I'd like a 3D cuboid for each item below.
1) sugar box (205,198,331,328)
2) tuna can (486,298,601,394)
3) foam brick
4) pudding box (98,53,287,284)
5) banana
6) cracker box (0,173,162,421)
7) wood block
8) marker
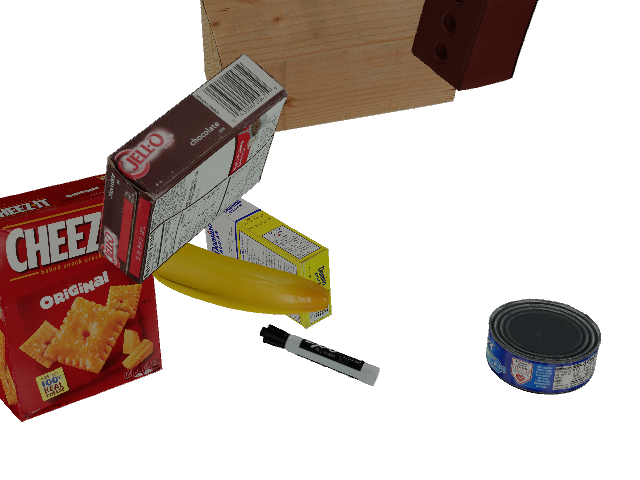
[{"bbox_3d":[-0.061,0.019,1.201,0.048,0.093,0.176,-26,41,-31],"label":"sugar box"},{"bbox_3d":[0.172,0.082,0.831,0.086,0.034,0.086,1,29,-1],"label":"tuna can"},{"bbox_3d":[0.101,-0.145,0.691,0.051,0.078,0.053,-20,50,-32],"label":"foam brick"},{"bbox_3d":[-0.073,-0.039,0.599,0.113,0.039,0.090,-42,-13,-33],"label":"pudding box"},{"bbox_3d":[-0.082,0.022,0.824,0.069,0.037,0.198,-18,27,-41],"label":"banana"},{"bbox_3d":[-0.251,0.055,1.076,0.163,0.214,0.072,-17,28,-32],"label":"cracker box"},{"bbox_3d":[0.009,-0.162,0.912,0.206,0.090,0.091,-11,-36,-11],"label":"wood block"},{"bbox_3d":[-0.002,0.109,1.027,0.121,0.020,0.020,21,4,11],"label":"marker"}]
